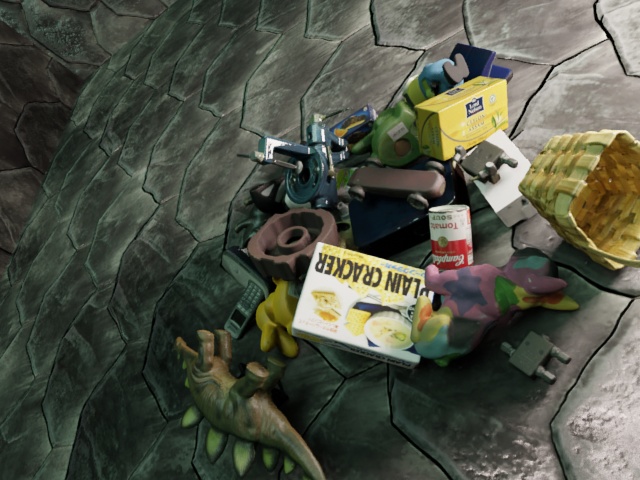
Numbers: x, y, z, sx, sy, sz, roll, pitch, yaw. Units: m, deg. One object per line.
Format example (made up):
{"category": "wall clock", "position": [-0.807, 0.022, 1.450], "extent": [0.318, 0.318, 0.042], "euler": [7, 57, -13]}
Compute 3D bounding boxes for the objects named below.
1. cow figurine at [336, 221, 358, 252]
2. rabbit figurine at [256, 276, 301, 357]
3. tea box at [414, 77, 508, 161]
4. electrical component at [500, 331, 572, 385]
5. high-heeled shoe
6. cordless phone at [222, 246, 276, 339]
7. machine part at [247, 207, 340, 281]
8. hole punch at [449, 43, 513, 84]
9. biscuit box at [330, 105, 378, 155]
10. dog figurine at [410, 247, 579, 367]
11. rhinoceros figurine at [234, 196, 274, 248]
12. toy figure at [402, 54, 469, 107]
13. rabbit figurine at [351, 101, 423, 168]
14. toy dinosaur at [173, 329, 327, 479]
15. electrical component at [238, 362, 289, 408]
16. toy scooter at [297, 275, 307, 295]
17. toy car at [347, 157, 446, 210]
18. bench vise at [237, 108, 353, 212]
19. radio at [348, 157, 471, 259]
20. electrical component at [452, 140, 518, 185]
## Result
{"category": "cow figurine", "position": [-0.002, -0.003, 1.144], "extent": [0.195, 0.085, 0.127], "euler": [-4, 58, 38]}
{"category": "rabbit figurine", "position": [-0.071, 0.156, 1.098], "extent": [0.173, 0.122, 0.162], "euler": [-25, 56, 48]}
{"category": "tea box", "position": [0.262, -0.225, 0.986], "extent": [0.170, 0.098, 0.068], "euler": [-29, 34, -20]}
{"category": "electrical component", "position": [0.309, 0.164, 0.777], "extent": [0.063, 0.021, 0.094], "euler": [-54, 39, -1]}
{"category": "high-heeled shoe", "position": [-0.097, -0.167, 1.304], "extent": [0.086, 0.145, 0.249], "euler": [-12, 56, 37]}
{"category": "cordless phone", "position": [-0.183, 0.118, 1.213], "extent": [0.147, 0.088, 0.184], "euler": [38, 107, 17]}
{"category": "machine part", "position": [-0.050, 0.006, 1.046], "extent": [0.179, 0.056, 0.179], "euler": [-15, 36, 11]}
{"category": "hole punch", "position": [0.305, -0.326, 1.083], "extent": [0.115, 0.092, 0.142], "euler": [-55, 43, 4]}
{"category": "biscuit box", "position": [0.052, -0.236, 1.277], "extent": [0.203, 0.059, 0.063], "euler": [-29, 46, 27]}
{"category": "dog figurine", "position": [0.260, 0.101, 0.802], "extent": [0.219, 0.108, 0.191], "euler": [-5, 54, 39]}
{"category": "rhinoceros figurine", "position": [-0.143, -0.031, 1.315], "extent": [0.112, 0.073, 0.190], "euler": [-10, 54, 26]}
{"category": "toy figure", "position": [0.226, -0.302, 1.071], "extent": [0.180, 0.082, 0.089], "euler": [175, 85, -70]}
{"category": "rabbit figurine", "position": [0.155, -0.217, 1.153], "extent": [0.159, 0.121, 0.170], "euler": [-45, 22, 20]}
{"category": "toy dinosaur", "position": [-0.133, 0.299, 0.951], "extent": [0.472, 0.105, 0.198], "euler": [24, 98, 39]}
{"category": "electrical component", "position": [-0.120, 0.277, 1.065], "extent": [0.048, 0.074, 0.119], "euler": [-48, 38, 9]}
{"category": "toy scooter", "position": [0.059, 0.105, 1.005], "extent": [0.135, 0.075, 0.184], "euler": [-37, 60, -22]}
{"category": "toy car", "position": [0.139, -0.103, 0.993], "extent": [0.202, 0.053, 0.089], "euler": [10, 65, 42]}
{"category": "bench vise", "position": [-0.038, -0.169, 1.096], "extent": [0.129, 0.240, 0.223], "euler": [0, 84, 49]}
{"category": "radio", "position": [0.169, -0.059, 1.032], "extent": [0.230, 0.073, 0.131], "euler": [-28, 47, 29]}
{"category": "electrical component", "position": [0.272, -0.131, 0.907], "extent": [0.078, 0.045, 0.102], "euler": [-46, 41, 12]}
